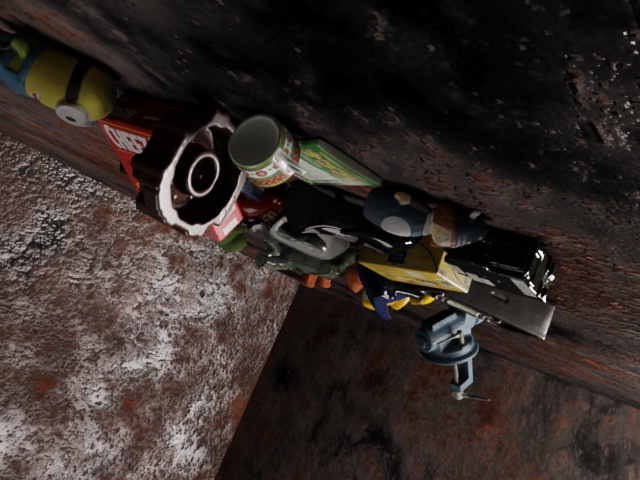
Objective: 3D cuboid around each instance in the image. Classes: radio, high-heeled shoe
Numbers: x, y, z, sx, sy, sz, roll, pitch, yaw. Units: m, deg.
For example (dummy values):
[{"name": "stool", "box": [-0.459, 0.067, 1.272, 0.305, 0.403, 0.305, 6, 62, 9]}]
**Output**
[{"name": "radio", "box": [0.295, 0.103, 0.984, 0.229, 0.073, 0.131, 26, 172, -12]}, {"name": "high-heeled shoe", "box": [0.045, -0.040, 0.869, 0.145, 0.086, 0.249, 0, -160, -32]}]

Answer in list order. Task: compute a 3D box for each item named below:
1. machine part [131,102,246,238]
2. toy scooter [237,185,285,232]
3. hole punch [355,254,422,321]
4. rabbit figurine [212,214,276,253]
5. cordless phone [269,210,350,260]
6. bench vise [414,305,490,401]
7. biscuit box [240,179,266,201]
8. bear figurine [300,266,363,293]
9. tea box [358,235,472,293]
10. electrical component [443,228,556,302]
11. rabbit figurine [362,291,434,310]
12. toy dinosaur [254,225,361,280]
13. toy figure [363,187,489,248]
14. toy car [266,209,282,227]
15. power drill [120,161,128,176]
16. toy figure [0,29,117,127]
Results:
[{"name": "machine part", "box": [-0.166, -0.092, 0.712, 0.056, 0.179, 0.179, 24, 173, 25]}, {"name": "toy scooter", "box": [-0.157, -0.063, 0.983, 0.184, 0.135, 0.075, 19, 169, 24]}, {"name": "hole punch", "box": [0.115, 0.083, 1.035, 0.115, 0.092, 0.142, 23, -144, -41]}, {"name": "rabbit figurine", "box": [-0.170, -0.072, 1.114, 0.170, 0.121, 0.159, -16, 135, 34]}, {"name": "cordless phone", "box": [-0.002, -0.002, 0.976, 0.146, 0.088, 0.184, 27, -177, -23]}, {"name": "bench vise", "box": [0.295, 0.219, 1.137, 0.129, 0.240, 0.223, 6, -156, 44]}, {"name": "biscuit box", "box": [-0.181, -0.125, 0.905, 0.203, 0.059, 0.062, 19, 171, 29]}, {"name": "bear figurine", "box": [0.065, 0.093, 1.412, 0.196, 0.131, 0.120, 25, -171, 30]}, {"name": "tea box", "box": [0.159, 0.032, 0.890, 0.098, 0.068, 0.170, 30, 166, -40]}, {"name": "electrical component", "box": [0.235, 0.027, 0.722, 0.134, 0.058, 0.114, 18, 168, 38]}, {"name": "rabbit figurine", "box": [0.199, 0.103, 1.238, 0.173, 0.122, 0.162, 11, 166, -16]}, {"name": "toy dinosaur", "box": [-0.008, 0.036, 1.283, 0.405, 0.131, 0.192, 14, -177, 34]}, {"name": "toy figure", "box": [0.133, -0.024, 0.679, 0.155, 0.057, 0.064, 20, 177, 21]}, {"name": "toy car", "box": [-0.034, -0.028, 1.146, 0.202, 0.056, 0.073, 21, 178, 26]}, {"name": "power drill", "box": [-0.395, -0.154, 1.267, 0.232, 0.086, 0.207, 22, 168, 5]}, {"name": "toy figure", "box": [-0.365, -0.224, 0.725, 0.180, 0.089, 0.082, 34, -162, -3]}]
